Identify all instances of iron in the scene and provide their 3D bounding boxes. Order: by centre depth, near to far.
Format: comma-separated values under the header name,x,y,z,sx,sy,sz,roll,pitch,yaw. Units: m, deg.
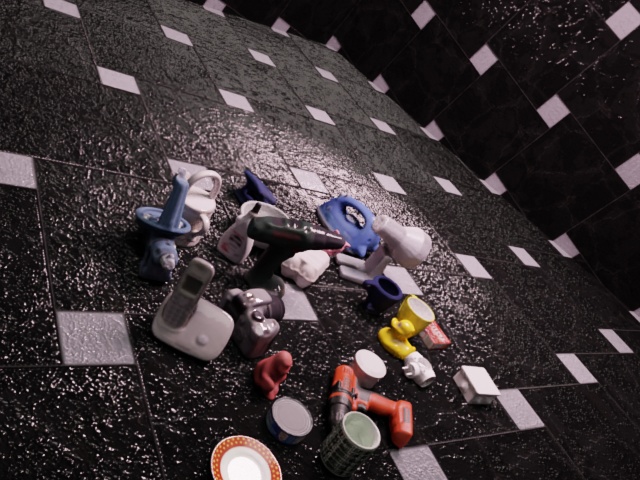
name,x,y,z,sx,sy,sz,roll,pitch,yaw
iron,0.096,-0.067,1.779,0.119,0.141,0.257,-7,47,-50

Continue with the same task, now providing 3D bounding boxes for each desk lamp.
name,x,y,z,sx,sy,sz,roll,pitch,yaw
desk lamp,0.183,0.033,1.636,0.204,0.213,0.117,18,31,-26

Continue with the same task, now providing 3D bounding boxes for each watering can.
name,x,y,z,sx,sy,sz,roll,pitch,yaw
watering can,-0.302,-0.091,1.349,0.172,0.194,0.101,41,29,14

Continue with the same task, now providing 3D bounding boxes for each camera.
name,x,y,z,sx,sy,sz,roll,pitch,yaw
camera,-0.128,0.162,1.232,0.137,0.100,0.143,-4,46,-49

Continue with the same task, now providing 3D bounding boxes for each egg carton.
name,x,y,z,sx,sy,sz,roll,pitch,yaw
egg carton,-0.039,0.061,1.515,0.107,0.069,0.150,36,28,4

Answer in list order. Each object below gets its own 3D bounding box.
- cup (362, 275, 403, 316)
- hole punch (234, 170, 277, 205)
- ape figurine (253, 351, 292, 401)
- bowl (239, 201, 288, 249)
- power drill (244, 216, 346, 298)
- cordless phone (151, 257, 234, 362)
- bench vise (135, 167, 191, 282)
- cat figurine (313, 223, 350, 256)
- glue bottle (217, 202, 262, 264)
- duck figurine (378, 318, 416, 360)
name,x,y,z,sx,sy,sz,roll,pitch,yaw
cup,0.150,0.153,1.539,0.118,0.095,0.091,19,31,-25
hole punch,-0.180,-0.143,1.666,0.101,0.091,0.108,-2,44,-47
ape figurine,-0.087,0.258,1.134,0.078,0.092,0.076,-4,45,-49
bowl,-0.150,-0.026,1.531,0.168,0.074,0.167,25,29,-15
power drill,-0.081,0.035,1.364,0.230,0.208,0.075,20,31,-23
cordless phone,-0.224,0.130,1.092,0.148,0.185,0.094,28,28,-10
bench vise,-0.312,-0.031,1.217,0.122,0.219,0.207,0,42,-45
cat figurine,0.015,0.006,1.606,0.127,0.117,0.067,38,28,8
glue bottle,-0.185,-0.025,1.389,0.078,0.173,0.037,35,28,3
duck figurine,0.209,0.246,1.464,0.104,0.086,0.078,44,30,19
